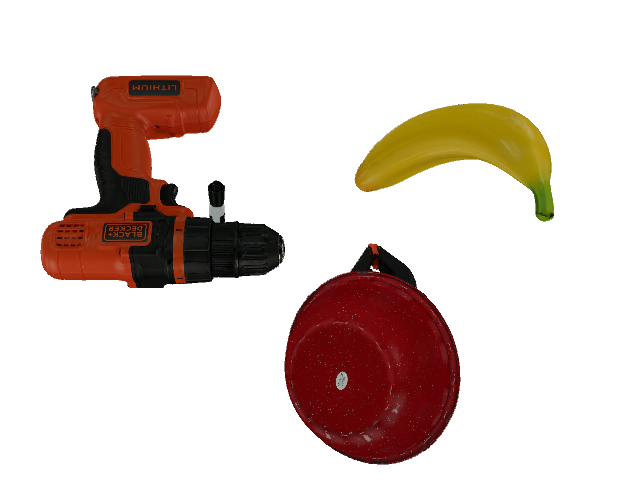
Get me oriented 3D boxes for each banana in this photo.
[{"bbox_3d":[0.089,-0.059,0.715,0.037,0.069,0.198,29,-9,-32],"label":"banana"}]

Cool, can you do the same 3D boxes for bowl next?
[{"bbox_3d":[0.028,0.107,0.861,0.162,0.162,0.055,0,4,30],"label":"bowl"}]

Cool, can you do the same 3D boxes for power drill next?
[{"bbox_3d":[-0.120,-0.048,0.850,0.184,0.187,0.057,0,-37,-2],"label":"power drill"}]

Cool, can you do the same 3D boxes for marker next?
[{"bbox_3d":[-0.116,-0.017,1.196,0.020,0.121,0.020,2,41,-2],"label":"marker"}]

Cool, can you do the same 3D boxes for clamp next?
[{"bbox_3d":[0.082,0.073,1.189,0.120,0.171,0.039,5,-43,-4],"label":"clamp"}]
